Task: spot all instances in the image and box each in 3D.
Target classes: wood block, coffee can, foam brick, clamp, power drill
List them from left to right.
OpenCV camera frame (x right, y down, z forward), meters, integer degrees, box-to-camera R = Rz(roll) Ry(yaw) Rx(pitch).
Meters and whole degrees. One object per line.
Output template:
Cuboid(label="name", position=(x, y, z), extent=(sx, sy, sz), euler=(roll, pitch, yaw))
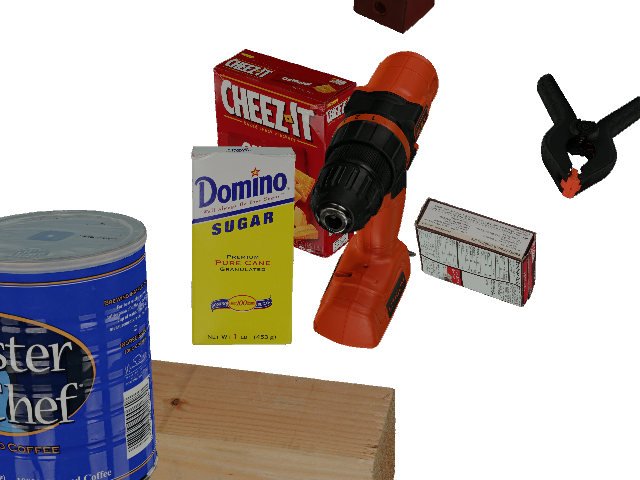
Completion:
Cuboid(label="coffee can", position=(-0.145, 0.063, 0.593), extent=(0.103, 0.140, 0.103), euler=(-1, 16, 0))
Cuboid(label="wood block", position=(-0.053, 0.157, 0.795), extent=(0.206, 0.090, 0.090), euler=(5, 31, 13))
Cuboid(label="power drill", position=(0.033, -0.015, 0.743), extent=(0.057, 0.188, 0.184), euler=(17, 42, 12))
Cuboid(label="foam brick", position=(0.063, -0.221, 0.879), extent=(0.053, 0.078, 0.051), euler=(29, 56, 21))
Cuboid(label="clamp", position=(0.273, -0.117, 1.148), extent=(0.120, 0.039, 0.171), euler=(19, 48, 19))

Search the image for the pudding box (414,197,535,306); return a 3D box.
Cuboid(label="pudding box", position=(0.150, 0.012, 1.027), extent=(0.114, 0.039, 0.090), euler=(18, -28, 21))

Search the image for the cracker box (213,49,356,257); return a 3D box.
Cuboid(label="cracker box", position=(-0.043, -0.101, 1.273), extent=(0.164, 0.214, 0.072), euler=(21, 40, 28))

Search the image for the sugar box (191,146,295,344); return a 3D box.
Cuboid(label="sugar box", position=(-0.070, 0.005, 0.962), extent=(0.093, 0.176, 0.048), euler=(-1, 14, -6))
